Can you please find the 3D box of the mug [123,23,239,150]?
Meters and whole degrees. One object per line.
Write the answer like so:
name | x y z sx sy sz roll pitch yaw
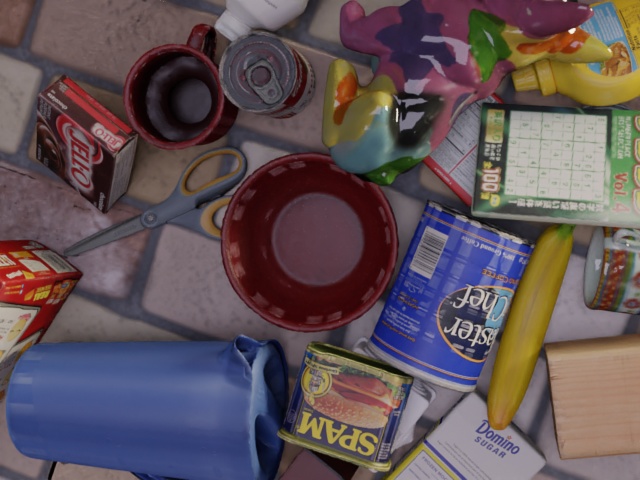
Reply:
mug | -0.118 -0.139 0.971 0.093 0.081 0.117 16 96 9

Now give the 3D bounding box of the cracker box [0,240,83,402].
cracker box | -0.330 0.102 0.980 0.072 0.164 0.214 36 98 8

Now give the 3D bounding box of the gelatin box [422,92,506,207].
gelatin box | 0.140 -0.086 0.956 0.073 0.030 0.089 45 99 6

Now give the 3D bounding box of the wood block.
wood block | 0.301 0.127 0.910 0.206 0.090 0.091 -7 91 10

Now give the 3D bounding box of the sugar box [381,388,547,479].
sugar box | 0.112 0.227 0.971 0.093 0.048 0.176 44 95 5

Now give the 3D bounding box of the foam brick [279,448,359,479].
foam brick | -0.002 0.215 0.973 0.051 0.078 0.053 38 97 7

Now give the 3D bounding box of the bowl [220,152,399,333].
bowl | -0.006 0.001 0.973 0.162 0.055 0.162 1 93 10

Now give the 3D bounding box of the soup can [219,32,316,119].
soup can | -0.044 -0.144 0.948 0.068 0.102 0.068 1 93 10

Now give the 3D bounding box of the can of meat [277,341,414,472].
can of meat | 0.024 0.142 0.925 0.102 0.057 0.084 17 93 9

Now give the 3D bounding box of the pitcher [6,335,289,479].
pitcher | -0.154 0.162 0.979 0.243 0.145 0.149 1 80 13

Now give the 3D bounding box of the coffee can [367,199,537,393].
coffee can | 0.114 0.048 0.931 0.103 0.102 0.140 23 96 8

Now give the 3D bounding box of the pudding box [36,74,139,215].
pudding box | -0.215 -0.086 0.979 0.090 0.114 0.039 40 62 7

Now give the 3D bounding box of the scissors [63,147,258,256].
scissors | -0.143 -0.010 1.016 0.202 0.016 0.096 -37 86 10

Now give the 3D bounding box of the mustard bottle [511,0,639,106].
mustard bottle | 0.258 -0.164 0.909 0.192 0.058 0.096 -16 59 11

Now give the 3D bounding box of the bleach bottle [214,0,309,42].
bleach bottle | -0.014 -0.284 0.930 0.102 0.068 0.251 38 99 0

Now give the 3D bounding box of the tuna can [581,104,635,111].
tuna can | 0.248 -0.077 0.936 0.086 0.033 0.086 0 93 10

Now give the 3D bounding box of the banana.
banana | 0.183 0.068 0.937 0.037 0.069 0.198 18 97 17
